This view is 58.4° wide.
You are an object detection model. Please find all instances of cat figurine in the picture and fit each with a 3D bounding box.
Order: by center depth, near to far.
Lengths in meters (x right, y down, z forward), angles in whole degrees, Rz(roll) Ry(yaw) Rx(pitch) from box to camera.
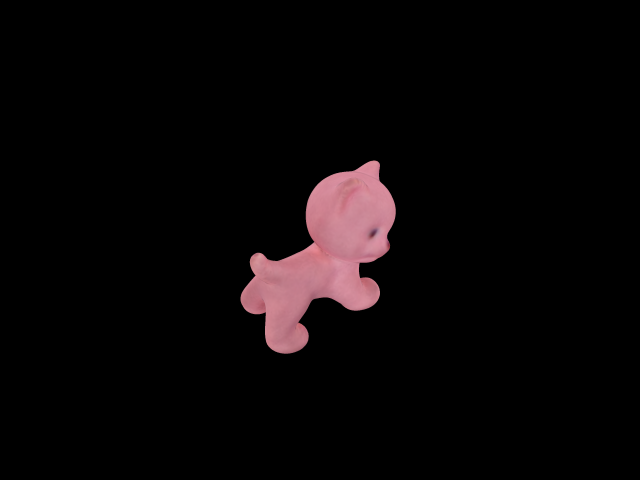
[{"bbox_3d":[0.004,0.001,0.400,0.128,0.118,0.067,-29,54,-24],"label":"cat figurine"}]
